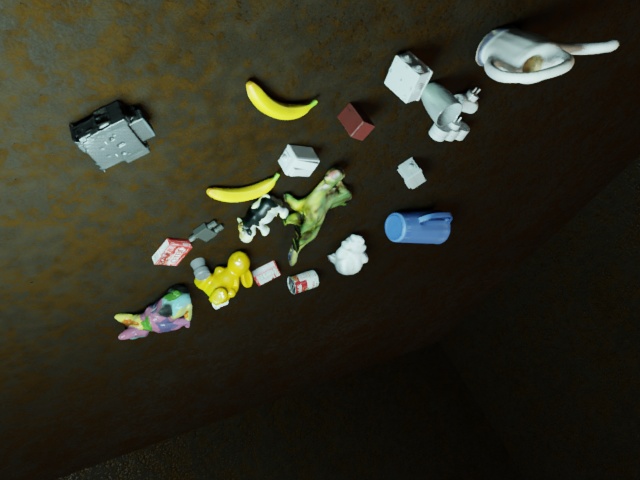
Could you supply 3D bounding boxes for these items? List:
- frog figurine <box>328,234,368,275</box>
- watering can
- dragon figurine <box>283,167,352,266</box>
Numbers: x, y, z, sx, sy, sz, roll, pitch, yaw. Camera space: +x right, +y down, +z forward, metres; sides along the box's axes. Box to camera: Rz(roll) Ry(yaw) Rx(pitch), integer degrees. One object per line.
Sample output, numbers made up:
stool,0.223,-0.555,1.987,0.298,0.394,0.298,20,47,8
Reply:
frog figurine,0.120,0.053,1.870,0.137,0.125,0.157,17,142,-29
watering can,0.549,-0.471,1.297,0.349,0.229,0.101,-21,133,-16
dragon figurine,0.005,-0.079,1.565,0.245,0.124,0.401,-28,155,-21
